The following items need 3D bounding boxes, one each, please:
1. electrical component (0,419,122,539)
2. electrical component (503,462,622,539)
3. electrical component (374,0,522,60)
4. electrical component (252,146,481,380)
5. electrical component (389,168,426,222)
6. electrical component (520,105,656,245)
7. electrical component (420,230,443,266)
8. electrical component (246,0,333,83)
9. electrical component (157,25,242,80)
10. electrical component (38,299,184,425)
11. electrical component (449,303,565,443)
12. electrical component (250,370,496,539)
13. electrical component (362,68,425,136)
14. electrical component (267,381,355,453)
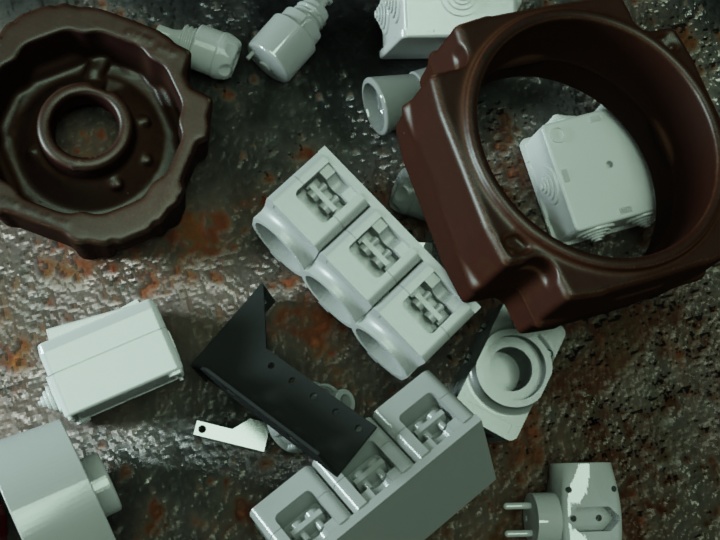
[{"bbox_3d":[-0.187,0.147,0.682,0.060,0.108,0.108,-24,83,-18],"label":"electrical component"},{"bbox_3d":[0.139,0.174,0.754,0.079,0.043,0.077,0,79,-8],"label":"electrical component"},{"bbox_3d":[0.064,-0.186,0.787,0.100,0.100,0.048,-3,92,-9],"label":"electrical component"},{"bbox_3d":[0.000,0.000,0.744,0.062,0.089,0.150,-43,88,-14],"label":"electrical component"},{"bbox_3d":[0.055,-0.051,0.791,0.061,0.035,0.035,19,77,-7],"label":"electrical component"},{"bbox_3d":[0.179,-0.073,0.807,0.100,0.048,0.099,-16,82,-11],"label":"electrical component"},{"bbox_3d":[0.075,-0.015,0.776,0.066,0.055,0.048,1,79,-8],"label":"electrical component"},{"bbox_3d":[-0.049,-0.175,0.797,0.040,0.040,0.078,39,76,0],"label":"electrical component"},{"bbox_3d":[-0.120,-0.163,0.788,0.061,0.035,0.035,20,77,-2],"label":"electrical component"},{"bbox_3d":[-0.173,0.061,0.721,0.096,0.061,0.061,-23,83,-12],"label":"electrical component"},{"bbox_3d":[0.102,0.072,0.763,0.050,0.055,0.089,29,76,-2],"label":"electrical component"},{"bbox_3d":[0.010,0.146,0.712,0.150,0.089,0.062,-37,54,-13],"label":"electrical component"},{"bbox_3d":[0.040,-0.130,0.802,0.065,0.044,0.044,-19,82,-16],"label":"electrical component"},{"bbox_3d":[-0.030,0.096,0.731,0.048,0.062,0.048,21,58,-38],"label":"electrical component"}]
